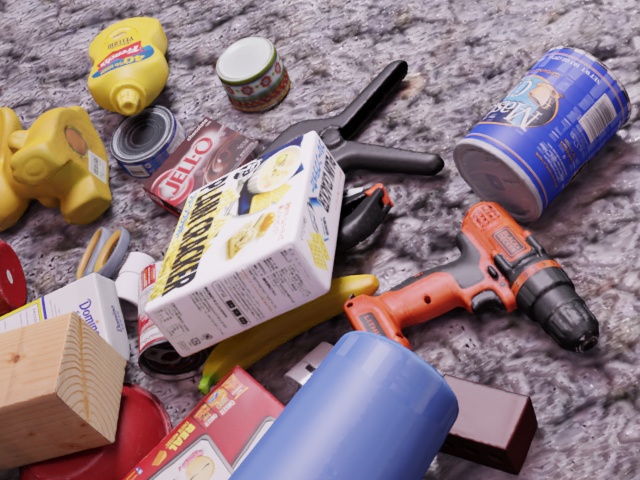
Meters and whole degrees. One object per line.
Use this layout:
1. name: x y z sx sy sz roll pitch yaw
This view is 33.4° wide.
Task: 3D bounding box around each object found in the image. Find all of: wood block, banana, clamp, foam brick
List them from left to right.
1. wood block: -0.291 0.147 0.966 0.206 0.090 0.091 -17 46 19
2. banana: -0.035 0.085 1.005 0.197 0.037 0.070 -33 28 -13
3. clamp: -0.007 0.001 1.057 0.171 0.039 0.120 -37 30 -21
4. clamp: 0.020 -0.109 1.138 0.210 0.036 0.164 -15 50 12
5. foam brick: 0.133 0.153 0.884 0.078 0.053 0.051 11 60 30

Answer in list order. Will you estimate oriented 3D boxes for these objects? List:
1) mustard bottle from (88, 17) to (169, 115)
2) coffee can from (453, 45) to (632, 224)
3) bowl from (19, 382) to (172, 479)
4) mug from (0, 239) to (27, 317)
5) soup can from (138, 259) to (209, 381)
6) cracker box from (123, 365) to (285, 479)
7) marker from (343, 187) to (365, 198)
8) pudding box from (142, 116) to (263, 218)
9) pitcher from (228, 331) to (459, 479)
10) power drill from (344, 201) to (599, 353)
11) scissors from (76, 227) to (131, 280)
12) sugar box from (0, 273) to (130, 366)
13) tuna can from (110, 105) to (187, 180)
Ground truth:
1. mustard bottle: -0.227 -0.199 1.263 0.096 0.058 0.191 -19 35 2
2. coffee can: 0.210 -0.100 1.010 0.140 0.102 0.103 -45 51 -14
3. bowl: -0.222 0.193 0.998 0.162 0.055 0.162 -12 51 15
4. mug: -0.370 0.040 1.154 0.081 0.093 0.117 -14 47 5
5. soup can: -0.145 0.077 1.045 0.068 0.068 0.102 -17 50 10
6. cracker box: -0.052 0.232 0.889 0.164 0.072 0.214 -45 52 -12
7. marker: -0.011 -0.039 1.109 0.121 0.020 0.020 -6 53 19
8. pudding box: -0.126 -0.073 1.169 0.090 0.039 0.113 29 70 36
9. pitcher: 0.006 0.195 0.775 0.145 0.149 0.242 14 58 45
10. power drill: 0.130 0.066 0.949 0.187 0.057 0.184 -29 46 -4
11. scissors: -0.243 0.066 1.106 0.096 0.016 0.201 -28 40 42
12. sugar box: -0.277 0.110 1.063 0.176 0.048 0.093 -22 66 14
13. tuna can: -0.199 -0.114 1.235 0.086 0.033 0.086 -12 53 17
